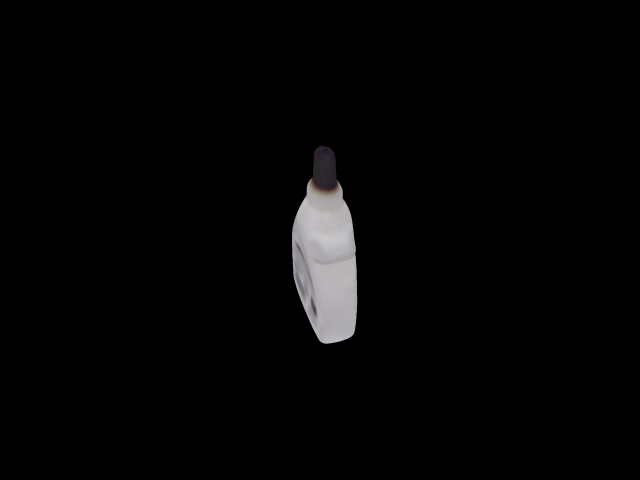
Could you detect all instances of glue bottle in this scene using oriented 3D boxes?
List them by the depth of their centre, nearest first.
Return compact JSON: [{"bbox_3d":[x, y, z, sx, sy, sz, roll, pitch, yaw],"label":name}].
[{"bbox_3d":[0.004,0.001,0.400,0.037,0.173,0.078,-15,54,-11],"label":"glue bottle"}]
